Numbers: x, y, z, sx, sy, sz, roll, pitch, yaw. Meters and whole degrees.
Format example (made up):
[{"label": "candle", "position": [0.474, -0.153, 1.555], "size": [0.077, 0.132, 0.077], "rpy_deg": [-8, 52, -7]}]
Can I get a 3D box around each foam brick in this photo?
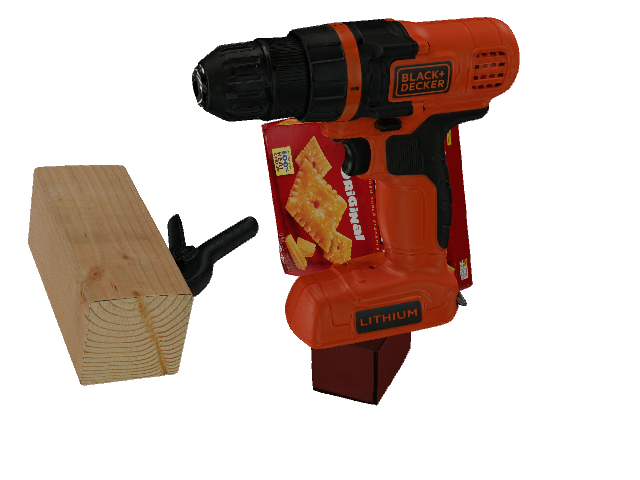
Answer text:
[{"label": "foam brick", "position": [0.031, 0.075, 0.791], "size": [0.053, 0.051, 0.078], "rpy_deg": [10, 32, 20]}]

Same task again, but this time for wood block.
[{"label": "wood block", "position": [-0.194, 0.024, 0.959], "size": [0.090, 0.091, 0.206], "rpy_deg": [-3, 36, -28]}]

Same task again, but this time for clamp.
[{"label": "clamp", "position": [-0.144, 0.022, 1.245], "size": [0.120, 0.039, 0.171], "rpy_deg": [-8, 37, 21]}]

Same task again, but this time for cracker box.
[{"label": "cracker box", "position": [0.040, -0.038, 1.042], "size": [0.071, 0.164, 0.214], "rpy_deg": [-18, 17, -38]}]

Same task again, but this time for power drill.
[{"label": "power drill", "position": [0.019, -0.032, 0.604], "size": [0.184, 0.188, 0.057], "rpy_deg": [-8, 31, -18]}]
